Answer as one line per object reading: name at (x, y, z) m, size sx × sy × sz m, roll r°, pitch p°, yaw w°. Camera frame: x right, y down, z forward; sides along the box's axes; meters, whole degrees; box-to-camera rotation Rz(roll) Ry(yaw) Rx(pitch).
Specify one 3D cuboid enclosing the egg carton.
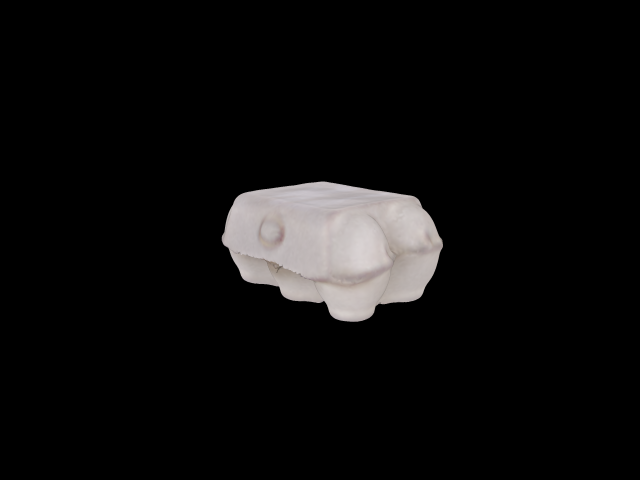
egg carton at (0.004, 0.001, 0.400) m, size 0.107 × 0.069 × 0.149 m, roll -13°, pitch 20°, yaw -42°
